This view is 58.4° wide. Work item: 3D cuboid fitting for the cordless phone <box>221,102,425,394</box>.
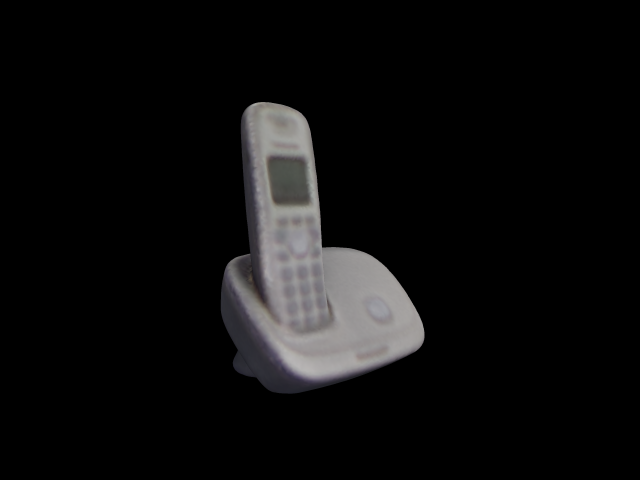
[{"bbox_3d":[0.004,0.001,0.400,0.093,0.185,0.148,4,6,44],"label":"cordless phone"}]
